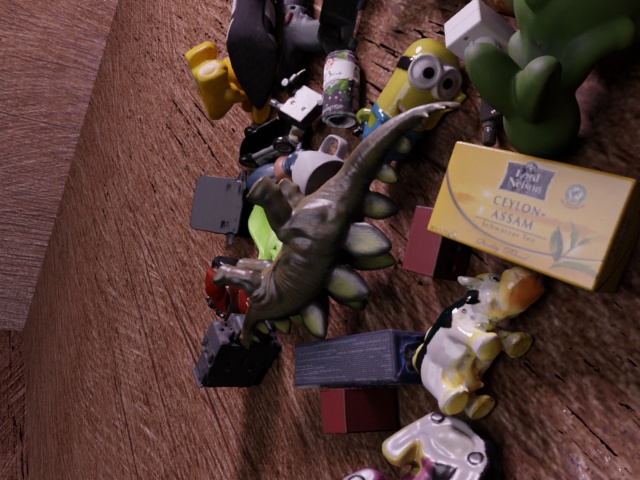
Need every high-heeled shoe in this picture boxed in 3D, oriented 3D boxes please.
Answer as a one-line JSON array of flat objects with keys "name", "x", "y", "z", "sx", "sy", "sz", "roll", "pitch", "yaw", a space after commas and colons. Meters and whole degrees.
[{"name": "high-heeled shoe", "x": -0.110, "y": -0.356, "z": 0.929, "sx": 0.145, "sy": 0.086, "sz": 0.248, "roll": -91, "pitch": 2, "yaw": -72}]

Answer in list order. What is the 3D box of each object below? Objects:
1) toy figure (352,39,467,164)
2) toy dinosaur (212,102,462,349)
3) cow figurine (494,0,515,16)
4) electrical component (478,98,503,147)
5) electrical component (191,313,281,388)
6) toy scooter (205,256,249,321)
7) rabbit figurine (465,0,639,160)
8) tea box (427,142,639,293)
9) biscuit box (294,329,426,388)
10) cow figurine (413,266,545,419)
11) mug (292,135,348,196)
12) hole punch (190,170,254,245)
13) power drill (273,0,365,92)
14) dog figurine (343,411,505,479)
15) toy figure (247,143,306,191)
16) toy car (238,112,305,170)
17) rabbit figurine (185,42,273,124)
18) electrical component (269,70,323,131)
[{"name": "toy figure", "x": 0.103, "y": -0.165, "z": 0.676, "sx": 0.180, "sy": 0.082, "sz": 0.089, "roll": -56, "pitch": 44, "yaw": 32}, {"name": "toy dinosaur", "x": -0.001, "y": -0.002, "z": 0.702, "sx": 0.199, "sy": 0.105, "sz": 0.471, "roll": 36, "pitch": 121, "yaw": 12}, {"name": "cow figurine", "x": 0.228, "y": -0.325, "z": 0.542, "sx": 0.127, "sy": 0.085, "sz": 0.194, "roll": 33, "pitch": 105, "yaw": 54}, {"name": "electrical component", "x": 0.202, "y": -0.150, "z": 0.583, "sx": 0.063, "sy": 0.021, "sz": 0.094, "roll": -11, "pitch": 66, "yaw": 53}, {"name": "electrical component", "x": -0.134, "y": 0.181, "z": 0.880, "sx": 0.058, "sy": 0.115, "sz": 0.134, "roll": 54, "pitch": 126, "yaw": 43}, {"name": "toy scooter", "x": -0.159, "y": 0.116, "z": 0.968, "sx": 0.184, "sy": 0.075, "sz": 0.135, "roll": 32, "pitch": 108, "yaw": 48}, {"name": "rabbit figurine", "x": 0.215, "y": -0.151, "z": 0.482, "sx": 0.121, "sy": 0.159, "sz": 0.170, "roll": 28, "pitch": 119, "yaw": 43}, {"name": "tea box", "x": 0.197, "y": -0.025, "z": 0.498, "sx": 0.170, "sy": 0.068, "sz": 0.098, "roll": 23, "pitch": 100, "yaw": 44}, {"name": "biscuit box", "x": 0.047, "y": 0.155, "z": 0.685, "sx": 0.203, "sy": 0.059, "sz": 0.063, "roll": -21, "pitch": 65, "yaw": 50}, {"name": "cow figurine", "x": 0.158, "y": 0.090, "z": 0.549, "sx": 0.098, "sy": 0.068, "sz": 0.167, "roll": 47, "pitch": 118, "yaw": 55}, {"name": "mug", "x": 0.001, "y": -0.105, "z": 0.802, "sx": 0.107, "sy": 0.081, "sz": 0.109, "roll": 43, "pitch": 121, "yaw": 58}, {"name": "hole punch", "x": -0.175, "y": -0.062, "z": 1.041, "sx": 0.116, "sy": 0.092, "sz": 0.142, "roll": 10, "pitch": 87, "yaw": 25}, {"name": "power drill", "x": -0.019, "y": -0.370, "z": 0.898, "sx": 0.207, "sy": 0.086, "sz": 0.232, "roll": 14, "pitch": 94, "yaw": 50}, {"name": "dog figurine", "x": 0.107, "y": 0.308, "z": 0.537, "sx": 0.109, "sy": 0.191, "sz": 0.219, "roll": 22, "pitch": 133, "yaw": 51}, {"name": "toy figure", "x": -0.065, "y": -0.114, "z": 0.912, "sx": 0.154, "sy": 0.058, "sz": 0.064, "roll": -18, "pitch": 73, "yaw": 46}, {"name": "toy car", "x": -0.086, "y": -0.178, "z": 0.960, "sx": 0.202, "sy": 0.056, "sz": 0.073, "roll": -12, "pitch": 65, "yaw": 51}, {"name": "rabbit figurine", "x": -0.141, "y": -0.295, "z": 1.001, "sx": 0.122, "sy": 0.173, "sz": 0.162, "roll": 49, "pitch": 165, "yaw": 48}, {"name": "electrical component", "x": -0.027, "y": -0.223, "z": 0.862, "sx": 0.078, "sy": 0.045, "sz": 0.102, "roll": -43, "pitch": 62, "yaw": -9}]
